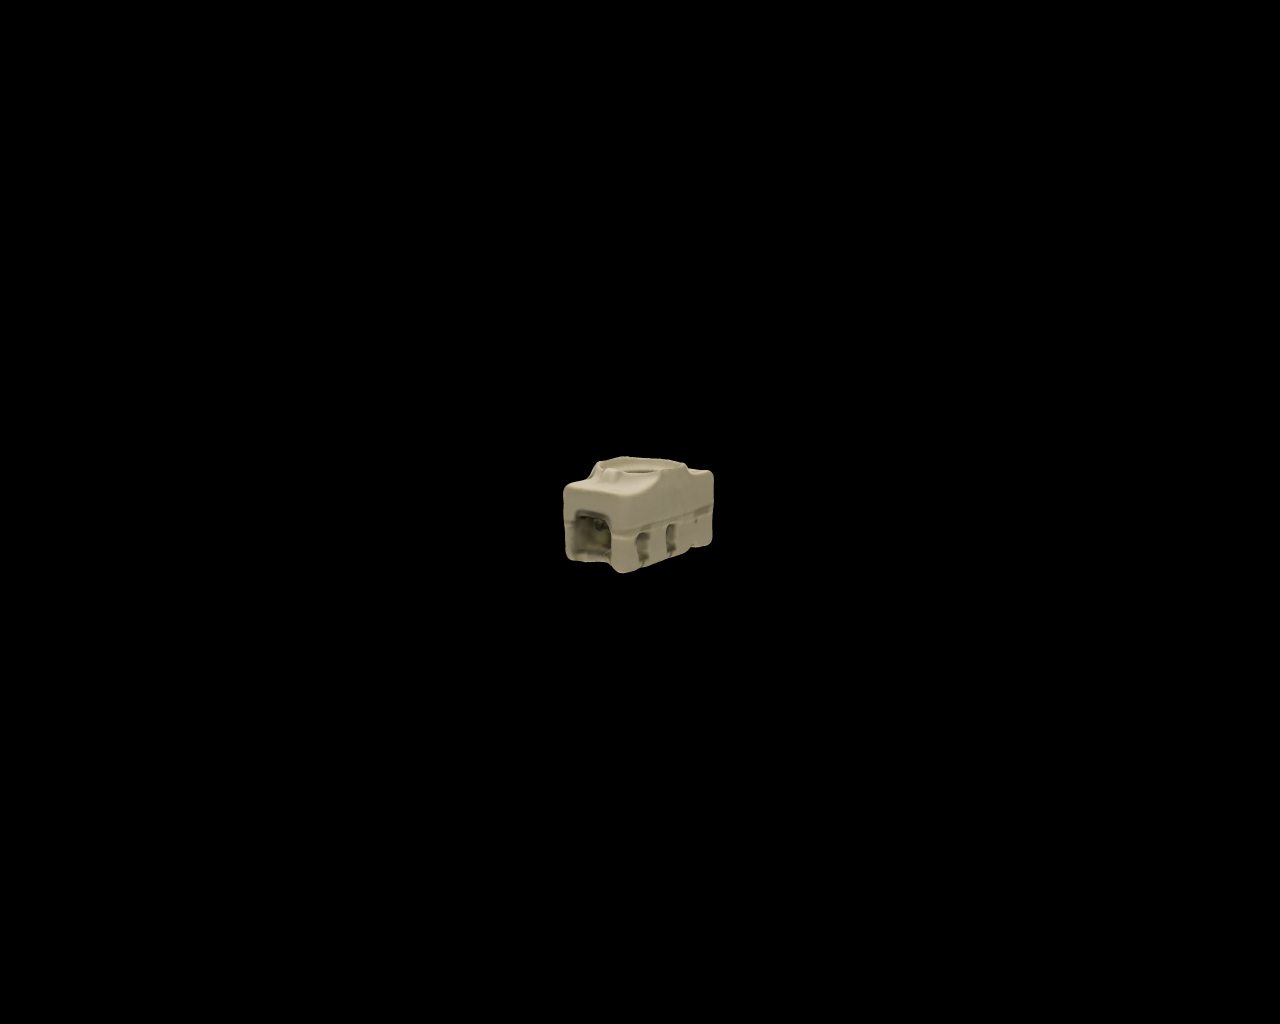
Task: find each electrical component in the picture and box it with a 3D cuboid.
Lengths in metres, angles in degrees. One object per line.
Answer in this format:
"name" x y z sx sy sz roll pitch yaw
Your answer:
"electrical component" 0.001 -0.003 0.650 0.050 0.055 0.090 11 17 38
